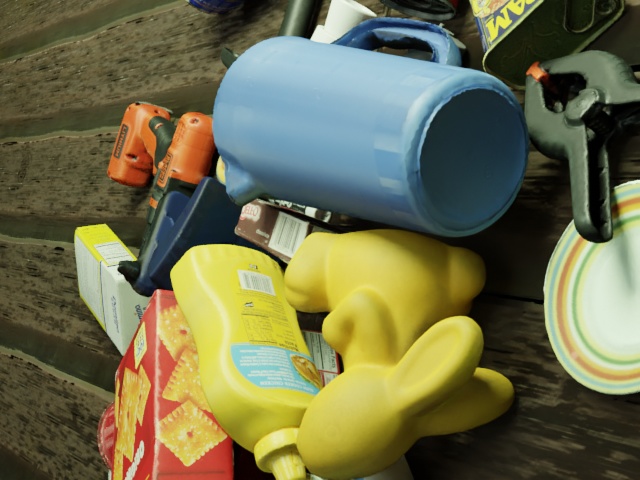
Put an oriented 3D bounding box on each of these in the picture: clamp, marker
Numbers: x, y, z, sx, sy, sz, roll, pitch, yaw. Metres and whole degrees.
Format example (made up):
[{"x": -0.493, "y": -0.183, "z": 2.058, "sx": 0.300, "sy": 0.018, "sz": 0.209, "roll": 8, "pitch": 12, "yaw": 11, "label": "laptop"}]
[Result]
[{"x": 0.172, "y": -0.068, "z": 0.677, "sx": 0.120, "sy": 0.039, "sz": 0.172, "roll": -47, "pitch": 27, "yaw": 0, "label": "clamp"}, {"x": -0.027, "y": -0.035, "z": 0.995, "sx": 0.121, "sy": 0.020, "sz": 0.020, "roll": 24, "pitch": 95, "yaw": 58, "label": "marker"}, {"x": -0.053, "y": -0.156, "z": 1.077, "sx": 0.165, "sy": 0.036, "sz": 0.210, "roll": -30, "pitch": 52, "yaw": 47, "label": "clamp"}]

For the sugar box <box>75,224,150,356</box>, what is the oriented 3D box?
[{"x": -0.234, "y": 0.053, "z": 1.213, "sx": 0.176, "sy": 0.048, "sz": 0.093, "roll": 34, "pitch": 130, "yaw": 54, "label": "sugar box"}]

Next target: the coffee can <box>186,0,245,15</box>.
[{"x": -0.087, "y": -0.317, "z": 1.148, "sx": 0.141, "sy": 0.102, "sz": 0.103, "roll": -22, "pitch": 57, "yaw": 51, "label": "coffee can"}]

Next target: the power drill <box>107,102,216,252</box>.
[{"x": -0.185, "y": -0.071, "z": 1.219, "sx": 0.188, "sy": 0.057, "sz": 0.184, "roll": 36, "pitch": 108, "yaw": 55, "label": "power drill"}]

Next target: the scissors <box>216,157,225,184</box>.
[{"x": -0.080, "y": -0.038, "z": 1.050, "sx": 0.202, "sy": 0.016, "sz": 0.096, "roll": -124, "pitch": 52, "yaw": -64, "label": "scissors"}]

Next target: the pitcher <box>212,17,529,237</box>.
[{"x": 0.039, "y": -0.084, "z": 0.773, "sx": 0.243, "sy": 0.144, "sz": 0.149, "roll": 20, "pitch": 112, "yaw": 55, "label": "pitcher"}]

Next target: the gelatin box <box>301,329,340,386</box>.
[{"x": -0.027, "y": 0.107, "z": 0.858, "sx": 0.030, "sy": 0.089, "sz": 0.073, "roll": -50, "pitch": 37, "yaw": 44, "label": "gelatin box"}]

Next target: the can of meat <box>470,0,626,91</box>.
[{"x": 0.155, "y": -0.171, "z": 0.754, "sx": 0.102, "sy": 0.057, "sz": 0.084, "roll": -43, "pitch": 39, "yaw": 36, "label": "can of meat"}]

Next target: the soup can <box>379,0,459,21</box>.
[{"x": 0.092, "y": -0.240, "z": 0.872, "sx": 0.069, "sy": 0.068, "sz": 0.102, "roll": 10, "pitch": 83, "yaw": 58, "label": "soup can"}]

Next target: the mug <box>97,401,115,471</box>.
[{"x": -0.144, "y": 0.190, "z": 1.008, "sx": 0.082, "sy": 0.093, "sz": 0.117, "roll": -32, "pitch": 80, "yaw": 39, "label": "mug"}]

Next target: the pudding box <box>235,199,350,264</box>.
[{"x": -0.006, "y": 0.001, "z": 0.879, "sx": 0.114, "sy": 0.089, "sz": 0.039, "roll": 28, "pitch": 100, "yaw": 57, "label": "pudding box"}]

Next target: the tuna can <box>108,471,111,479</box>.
[{"x": -0.180, "y": 0.229, "z": 1.080, "sx": 0.086, "sy": 0.033, "sz": 0.086, "roll": -31, "pitch": 50, "yaw": 46, "label": "tuna can"}]

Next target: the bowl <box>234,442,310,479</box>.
[{"x": -0.067, "y": 0.184, "z": 0.914, "sx": 0.162, "sy": 0.055, "sz": 0.162, "roll": -32, "pitch": 49, "yaw": 46, "label": "bowl"}]

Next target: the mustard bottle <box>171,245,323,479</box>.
[{"x": -0.045, "y": 0.094, "z": 0.780, "sx": 0.058, "sy": 0.096, "sz": 0.192, "roll": -45, "pitch": 48, "yaw": 29, "label": "mustard bottle"}]

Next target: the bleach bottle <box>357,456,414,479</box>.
[{"x": 0.033, "y": 0.211, "z": 0.745, "sx": 0.103, "sy": 0.068, "sz": 0.251, "roll": -52, "pitch": 34, "yaw": 30, "label": "bleach bottle"}]

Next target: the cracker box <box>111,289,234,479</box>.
[{"x": -0.123, "y": 0.172, "z": 0.851, "sx": 0.164, "sy": 0.072, "sz": 0.213, "roll": 122, "pitch": 151, "yaw": -50, "label": "cracker box"}]
